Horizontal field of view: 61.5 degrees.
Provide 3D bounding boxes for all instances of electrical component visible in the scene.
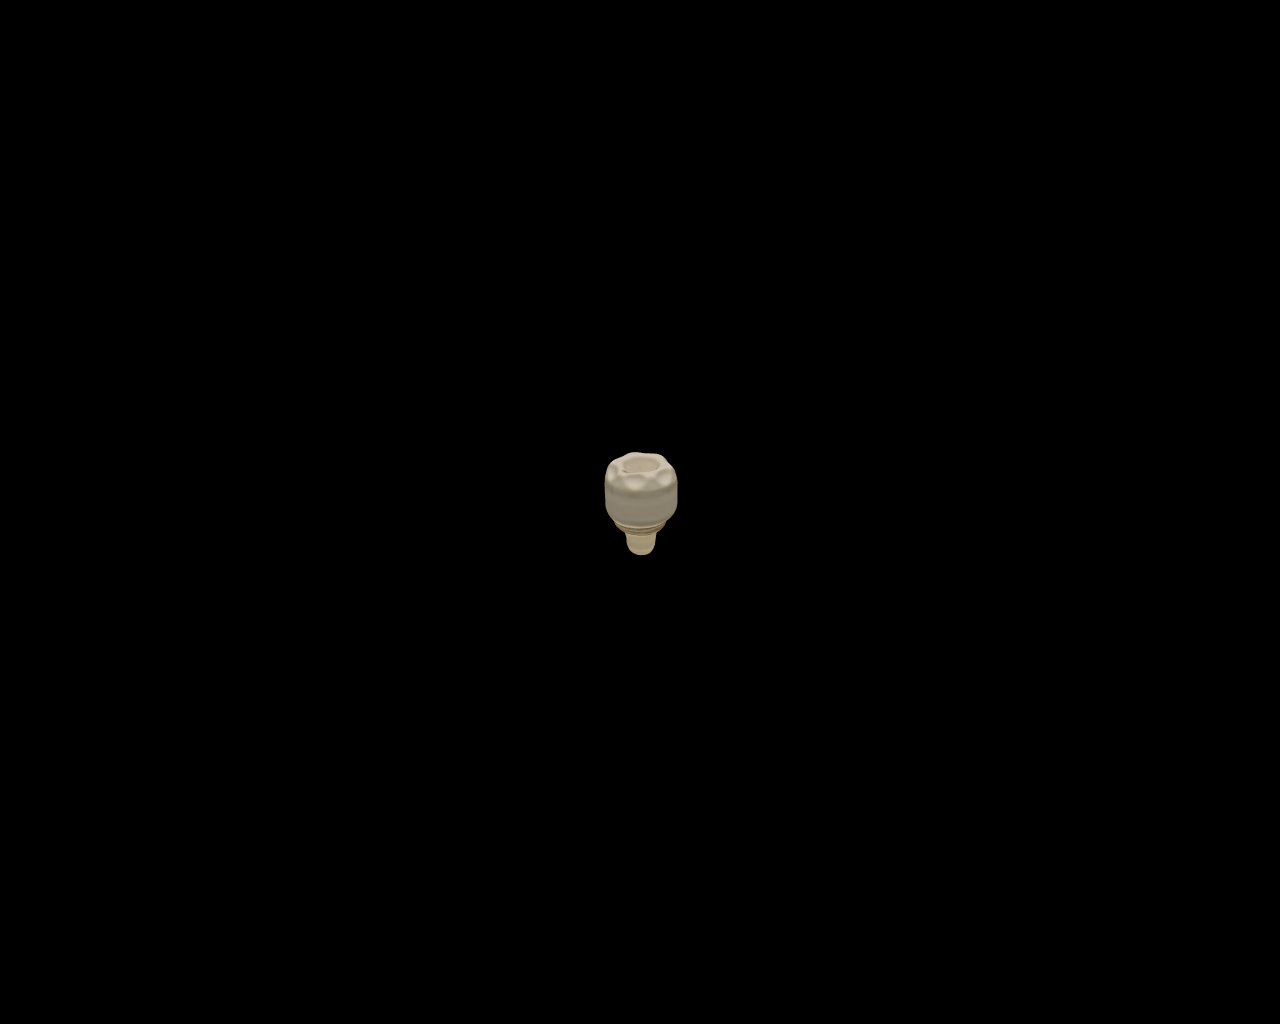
[{"bbox_3d":[0.001,-0.003,0.650,0.043,0.062,0.043,0,28,0],"label":"electrical component"}]
